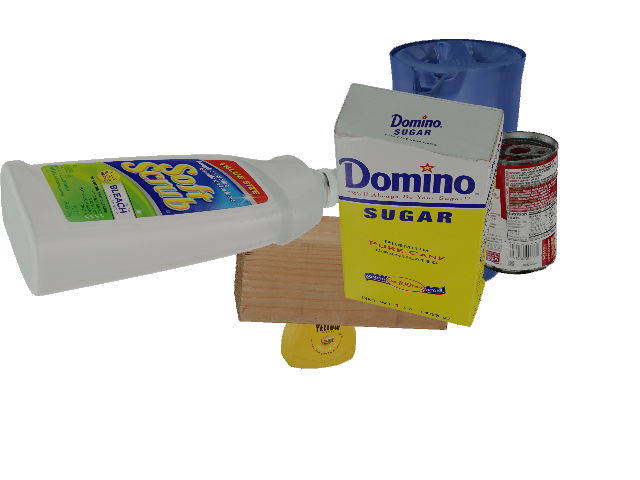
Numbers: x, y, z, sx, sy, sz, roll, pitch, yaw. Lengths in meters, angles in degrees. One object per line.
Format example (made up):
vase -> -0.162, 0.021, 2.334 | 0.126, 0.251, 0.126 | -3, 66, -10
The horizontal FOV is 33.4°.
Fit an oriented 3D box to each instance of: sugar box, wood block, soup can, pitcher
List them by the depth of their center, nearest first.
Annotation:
sugar box -> 0.059, -0.016, 0.667 | 0.093, 0.048, 0.176 | 12, -32, 13
soup can -> 0.163, -0.031, 0.885 | 0.068, 0.102, 0.068 | -5, 25, 2
wood block -> 0.021, 0.030, 1.063 | 0.206, 0.091, 0.090 | 4, 16, -9
pitcher -> 0.142, -0.084, 1.103 | 0.149, 0.243, 0.145 | -8, 24, -15

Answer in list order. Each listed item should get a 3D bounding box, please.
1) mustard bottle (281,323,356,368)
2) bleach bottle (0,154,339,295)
mustard bottle -> 0.004, 0.067, 1.352 | 0.096, 0.192, 0.058 | -4, 26, -20
bleach bottle -> -0.101, -0.027, 0.796 | 0.250, 0.068, 0.103 | -11, 46, -25
